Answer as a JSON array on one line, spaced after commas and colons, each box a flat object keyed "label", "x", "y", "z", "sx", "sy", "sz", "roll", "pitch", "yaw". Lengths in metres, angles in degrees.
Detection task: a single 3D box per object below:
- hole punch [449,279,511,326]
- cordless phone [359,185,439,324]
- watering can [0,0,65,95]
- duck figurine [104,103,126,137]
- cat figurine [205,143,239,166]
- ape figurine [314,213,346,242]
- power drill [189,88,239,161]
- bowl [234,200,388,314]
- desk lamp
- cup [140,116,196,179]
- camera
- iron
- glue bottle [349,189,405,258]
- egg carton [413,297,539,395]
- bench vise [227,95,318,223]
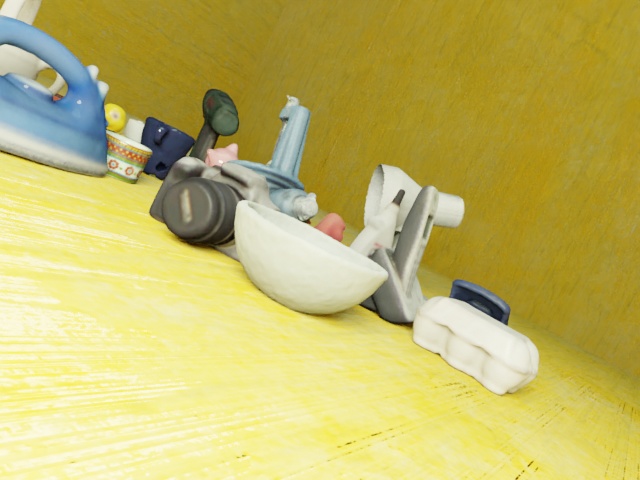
[{"label": "hole punch", "x": 0.258, "y": 0.122, "z": 0.956, "sx": 0.108, "sy": 0.091, "sz": 0.101, "roll": 29, "pitch": 6, "yaw": 25}, {"label": "cordless phone", "x": 0.130, "y": 0.021, "z": 0.792, "sx": 0.094, "sy": 0.185, "sz": 0.148, "roll": 28, "pitch": 5, "yaw": 18}, {"label": "watering can", "x": -0.422, "y": -0.259, "z": 0.750, "sx": 0.173, "sy": 0.194, "sz": 0.100, "roll": 23, "pitch": 6, "yaw": -38}, {"label": "duck figurine", "x": -0.358, "y": -0.188, "z": 0.974, "sx": 0.077, "sy": 0.086, "sz": 0.105, "roll": 28, "pitch": 5, "yaw": 10}, {"label": "cat figurine", "x": -0.168, "y": -0.120, "z": 1.070, "sx": 0.128, "sy": 0.118, "sz": 0.067, "roll": 24, "pitch": 6, "yaw": -28}, {"label": "ape figurine", "x": 0.008, "y": 0.003, "z": 0.875, "sx": 0.076, "sy": 0.092, "sz": 0.078, "roll": 27, "pitch": 5, "yaw": -1}, {"label": "power drill", "x": -0.248, "y": -0.228, "z": 1.242, "sx": 0.076, "sy": 0.208, "sz": 0.229, "roll": 24, "pitch": 6, "yaw": -30}, {"label": "bowl", "x": -0.020, "y": 0.028, "z": 0.580, "sx": 0.167, "sy": 0.075, "sz": 0.167, "roll": 27, "pitch": 5, "yaw": -2}, {"label": "desk lamp", "x": 0.153, "y": -0.007, "z": 1.032, "sx": 0.203, "sy": 0.213, "sz": 0.118, "roll": 26, "pitch": 5, "yaw": -11}, {"label": "cup", "x": -0.278, "y": -0.155, "z": 0.996, "sx": 0.092, "sy": 0.095, "sz": 0.117, "roll": 26, "pitch": 5, "yaw": -6}, {"label": "camera", "x": -0.124, "y": -0.045, "z": 0.640, "sx": 0.143, "sy": 0.101, "sz": 0.137, "roll": 28, "pitch": 5, "yaw": 16}, {"label": "iron", "x": -0.323, "y": -0.170, "z": 0.650, "sx": 0.118, "sy": 0.141, "sz": 0.259, "roll": 30, "pitch": 6, "yaw": 31}, {"label": "glue bottle", "x": 0.093, "y": -0.004, "z": 0.920, "sx": 0.078, "sy": 0.173, "sz": 0.037, "roll": 22, "pitch": 7, "yaw": -44}, {"label": "egg carton", "x": 0.188, "y": 0.125, "z": 0.694, "sx": 0.149, "sy": 0.069, "sz": 0.108, "roll": 30, "pitch": 6, "yaw": 32}, {"label": "bench vise", "x": -0.048, "y": -0.092, "z": 0.826, "sx": 0.206, "sy": 0.220, "sz": 0.122, "roll": 30, "pitch": 6, "yaw": 34}]
